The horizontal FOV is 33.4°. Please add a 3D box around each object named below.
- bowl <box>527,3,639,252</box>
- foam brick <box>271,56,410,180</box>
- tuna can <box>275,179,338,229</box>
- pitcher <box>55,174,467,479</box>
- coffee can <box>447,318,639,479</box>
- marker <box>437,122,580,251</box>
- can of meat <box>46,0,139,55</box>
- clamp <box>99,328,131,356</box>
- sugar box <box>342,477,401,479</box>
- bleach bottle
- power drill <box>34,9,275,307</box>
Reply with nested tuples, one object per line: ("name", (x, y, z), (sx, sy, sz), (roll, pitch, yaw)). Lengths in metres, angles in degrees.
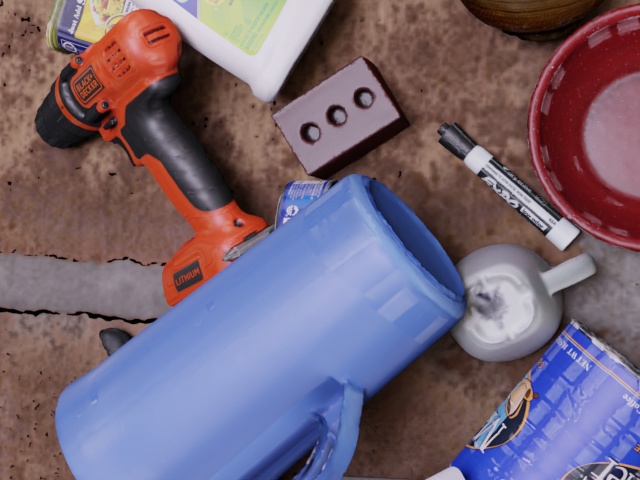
("bowl", (0.219, -0.072, 0.705), (0.162, 0.055, 0.162), (0, 89, 12))
("foam brick", (0.016, -0.085, 0.751), (0.078, 0.051, 0.053), (-33, 82, 10))
("tuna can", (-0.005, 0.001, 0.737), (0.034, 0.086, 0.086), (1, 89, 13))
("pitcher", (-0.030, 0.081, 0.645), (0.243, 0.145, 0.149), (-40, 90, 16))
("coffee can", (0.159, 0.136, 0.689), (0.103, 0.102, 0.140), (40, 97, 10))
("marker", (0.129, -0.039, 0.742), (0.121, 0.020, 0.020), (43, 97, 10))
("can of meat", (-0.142, -0.176, 0.786), (0.084, 0.057, 0.102), (19, 93, 10))
("clamp", (-0.111, 0.178, 0.761), (0.210, 0.036, 0.164), (27, 86, 21))
("sugar box", (0.048, 0.257, 0.740), (0.093, 0.048, 0.176), (-1, 90, 14))
("bleach bottle", (-0.114, -0.200, 0.720), (0.251, 0.068, 0.102), (31, 92, -4))
("power drill", (-0.121, -0.048, 0.750), (0.185, 0.057, 0.187), (-25, 98, 54))
